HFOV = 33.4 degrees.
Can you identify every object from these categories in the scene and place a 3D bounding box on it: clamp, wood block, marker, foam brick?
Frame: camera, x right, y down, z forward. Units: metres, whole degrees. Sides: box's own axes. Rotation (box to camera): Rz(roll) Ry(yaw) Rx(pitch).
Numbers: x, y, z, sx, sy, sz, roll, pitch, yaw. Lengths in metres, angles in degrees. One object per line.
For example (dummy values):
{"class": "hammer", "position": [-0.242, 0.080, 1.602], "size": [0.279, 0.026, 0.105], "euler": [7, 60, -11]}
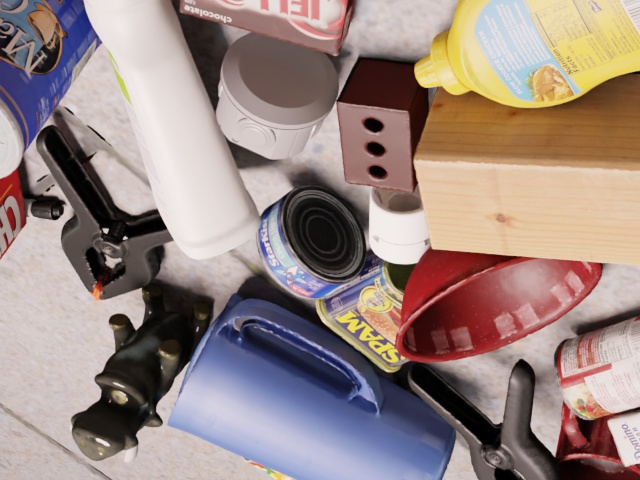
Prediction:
{"class": "clamp", "position": [0.142, 0.165, 0.887], "size": [0.120, 0.039, 0.171], "euler": [6, 124, 46]}
{"class": "wood block", "position": [0.175, -0.046, 0.684], "size": [0.206, 0.090, 0.091], "euler": [5, 139, 21]}
{"class": "marker", "position": [-0.289, -0.031, 0.982], "size": [0.121, 0.020, 0.020], "euler": [5, 138, 21]}
{"class": "foam brick", "position": [0.045, -0.079, 0.738], "size": [0.053, 0.051, 0.078], "euler": [9, 140, 17]}
{"class": "clamp", "position": [-0.170, -0.004, 0.941], "size": [0.164, 0.036, 0.210], "euler": [21, 143, 2]}

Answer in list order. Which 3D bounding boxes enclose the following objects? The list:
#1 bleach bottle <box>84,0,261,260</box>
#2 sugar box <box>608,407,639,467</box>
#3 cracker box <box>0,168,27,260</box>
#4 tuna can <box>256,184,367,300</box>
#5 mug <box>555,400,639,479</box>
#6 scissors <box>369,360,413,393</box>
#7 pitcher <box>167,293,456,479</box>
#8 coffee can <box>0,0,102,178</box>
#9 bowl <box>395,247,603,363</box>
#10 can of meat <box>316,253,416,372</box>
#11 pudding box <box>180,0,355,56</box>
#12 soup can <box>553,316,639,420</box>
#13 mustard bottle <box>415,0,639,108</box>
{"class": "bleach bottle", "position": [-0.112, -0.107, 0.749], "size": [0.068, 0.103, 0.251], "euler": [-26, 135, -12]}
{"class": "sugar box", "position": [0.320, 0.127, 0.811], "size": [0.177, 0.093, 0.048], "euler": [-30, 77, 44]}
{"class": "cracker box", "position": [-0.308, -0.039, 0.843], "size": [0.072, 0.164, 0.214], "euler": [16, 138, 9]}
{"class": "tuna can", "position": [-0.005, 0.001, 0.828], "size": [0.086, 0.086, 0.034], "euler": [37, 137, -18]}
{"class": "mug", "position": [0.238, 0.169, 0.907], "size": [0.093, 0.081, 0.117], "euler": [-18, 126, 40]}
{"class": "scissors", "position": [0.094, 0.186, 1.049], "size": [0.096, 0.016, 0.201], "euler": [1, 136, 29]}
{"class": "pitcher", "position": [-0.002, 0.151, 0.954], "size": [0.243, 0.145, 0.149], "euler": [26, 180, 0]}
{"class": "coffee can", "position": [-0.223, -0.126, 0.743], "size": [0.103, 0.140, 0.103], "euler": [13, 141, 11]}
{"class": "bowl", "position": [0.123, 0.030, 0.790], "size": [0.162, 0.055, 0.162], "euler": [-16, 153, -9]}
{"class": "can of meat", "position": [0.063, 0.054, 0.882], "size": [0.102, 0.057, 0.084], "euler": [40, 136, -21]}
{"class": "pudding box", "position": [-0.031, -0.174, 0.675], "size": [0.113, 0.039, 0.090], "euler": [18, 142, 6]}
{"class": "soup can", "position": [0.243, 0.096, 0.832], "size": [0.068, 0.068, 0.102], "euler": [41, 138, -21]}
{"class": "mustard bottle", "position": [0.138, -0.127, 0.631], "size": [0.192, 0.058, 0.096], "euler": [-16, 127, 38]}
